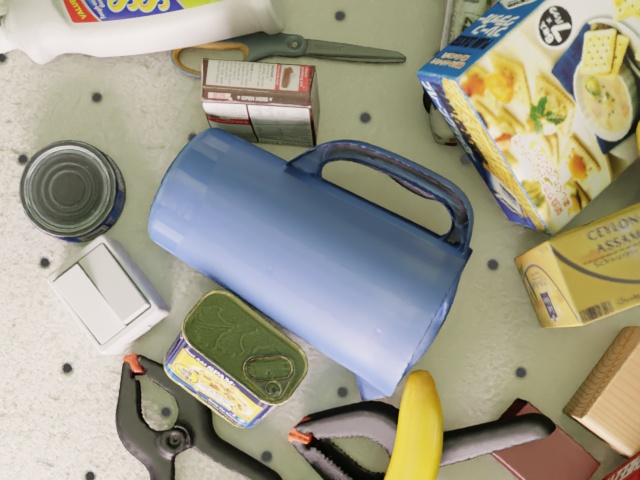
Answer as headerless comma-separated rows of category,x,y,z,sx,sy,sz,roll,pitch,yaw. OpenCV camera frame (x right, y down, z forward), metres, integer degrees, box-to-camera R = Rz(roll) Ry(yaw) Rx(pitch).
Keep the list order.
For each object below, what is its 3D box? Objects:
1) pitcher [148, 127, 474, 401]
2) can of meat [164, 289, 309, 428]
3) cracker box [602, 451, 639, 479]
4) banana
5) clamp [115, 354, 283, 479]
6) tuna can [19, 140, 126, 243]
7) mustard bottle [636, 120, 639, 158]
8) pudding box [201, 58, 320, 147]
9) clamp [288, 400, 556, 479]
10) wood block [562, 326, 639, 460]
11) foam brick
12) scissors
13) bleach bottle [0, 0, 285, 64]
pitcher,-0.006,0.001,0.848,0.243,0.145,0.149,30,64,8
can of meat,-0.070,0.099,0.852,0.102,0.084,0.057,38,57,-1
cracker box,0.286,0.263,0.792,0.214,0.164,0.072,37,47,6
banana,0.047,0.194,0.809,0.069,0.037,0.198,33,98,-5
clamp,-0.107,0.167,0.881,0.120,0.039,0.171,-19,81,-14
tuna can,-0.211,-0.041,0.908,0.086,0.034,0.086,0,85,2
mustard bottle,0.299,-0.019,0.841,0.096,0.058,0.191,-39,122,-36
pudding box,-0.047,-0.110,0.868,0.090,0.113,0.039,3,80,2
clamp,0.074,0.194,0.852,0.210,0.036,0.164,10,106,21
wood block,0.308,0.164,0.836,0.206,0.090,0.091,37,88,5
foam brick,0.176,0.172,0.860,0.078,0.051,0.053,42,86,6
scissors,-0.032,-0.186,0.924,0.202,0.016,0.096,-8,84,2
bleach bottle,-0.161,-0.195,0.898,0.251,0.068,0.102,-13,76,10
